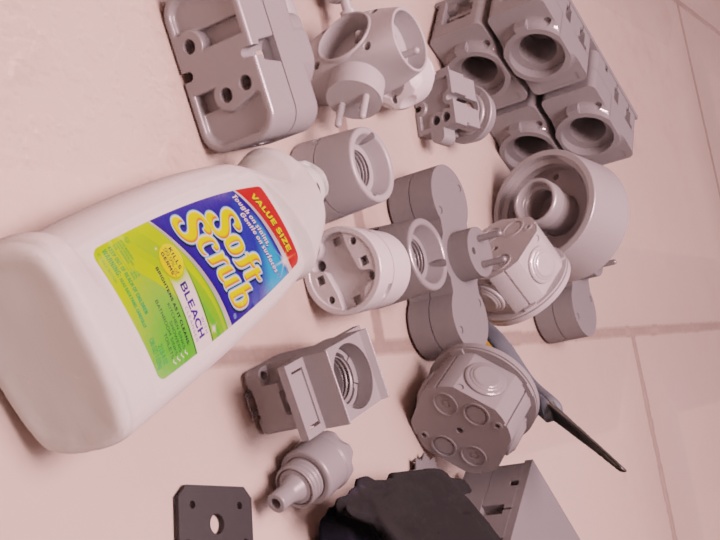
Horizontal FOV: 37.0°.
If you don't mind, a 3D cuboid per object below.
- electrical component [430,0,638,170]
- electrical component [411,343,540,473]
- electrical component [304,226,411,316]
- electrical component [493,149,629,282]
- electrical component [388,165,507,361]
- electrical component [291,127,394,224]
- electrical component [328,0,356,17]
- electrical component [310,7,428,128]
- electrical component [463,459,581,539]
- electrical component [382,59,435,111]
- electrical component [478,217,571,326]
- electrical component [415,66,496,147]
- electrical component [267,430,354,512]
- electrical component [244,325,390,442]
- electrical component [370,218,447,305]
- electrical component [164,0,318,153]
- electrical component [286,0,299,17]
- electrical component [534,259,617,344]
[{"bbox_3d":[0.153,-0.161,0.929,0.186,0.105,0.060,48,41,-36],"label":"electrical component"},{"bbox_3d":[0.078,0.094,0.736,0.051,0.080,0.080,-49,118,-46],"label":"electrical component"},{"bbox_3d":[0.000,0.000,0.679,0.047,0.055,0.055,-3,80,-61],"label":"electrical component"},{"bbox_3d":[0.163,-0.049,0.902,0.060,0.108,0.108,21,60,-45],"label":"electrical component"},{"bbox_3d":[0.071,-0.009,0.772,0.052,0.074,0.138,5,73,-56],"label":"electrical component"},{"bbox_3d":[-0.011,-0.062,0.693,0.055,0.047,0.055,28,55,-49],"label":"electrical component"},{"bbox_3d":[-0.019,-0.216,0.750,0.040,0.040,0.078,-22,96,-58],"label":"electrical component"},{"bbox_3d":[-0.001,-0.126,0.706,0.044,0.077,0.079,43,44,-40],"label":"electrical component"},{"bbox_3d":[0.116,0.220,0.758,0.150,0.062,0.089,58,36,-25],"label":"electrical component"},{"bbox_3d":[0.035,-0.144,0.801,0.062,0.043,0.043,-36,108,-57],"label":"electrical component"},{"bbox_3d":[0.118,0.000,0.837,0.051,0.080,0.080,50,40,-25],"label":"electrical component"},{"bbox_3d":[0.076,-0.127,0.855,0.055,0.048,0.066,8,70,-48],"label":"electrical component"},{"bbox_3d":[-0.030,0.116,0.602,0.061,0.035,0.035,-32,104,-55],"label":"electrical component"},{"bbox_3d":[-0.026,0.064,0.603,0.081,0.064,0.042,-24,96,-58],"label":"electrical component"},{"bbox_3d":[0.027,-0.006,0.728,0.055,0.047,0.055,28,55,-49],"label":"electrical component"},{"bbox_3d":[-0.066,-0.121,0.627,0.059,0.054,0.095,-23,97,-57],"label":"electrical component"},{"bbox_3d":[-0.062,-0.175,0.668,0.044,0.044,0.065,-43,118,-54],"label":"electrical component"},{"bbox_3d":[0.192,-0.009,0.957,0.052,0.074,0.138,15,65,-54],"label":"electrical component"}]
